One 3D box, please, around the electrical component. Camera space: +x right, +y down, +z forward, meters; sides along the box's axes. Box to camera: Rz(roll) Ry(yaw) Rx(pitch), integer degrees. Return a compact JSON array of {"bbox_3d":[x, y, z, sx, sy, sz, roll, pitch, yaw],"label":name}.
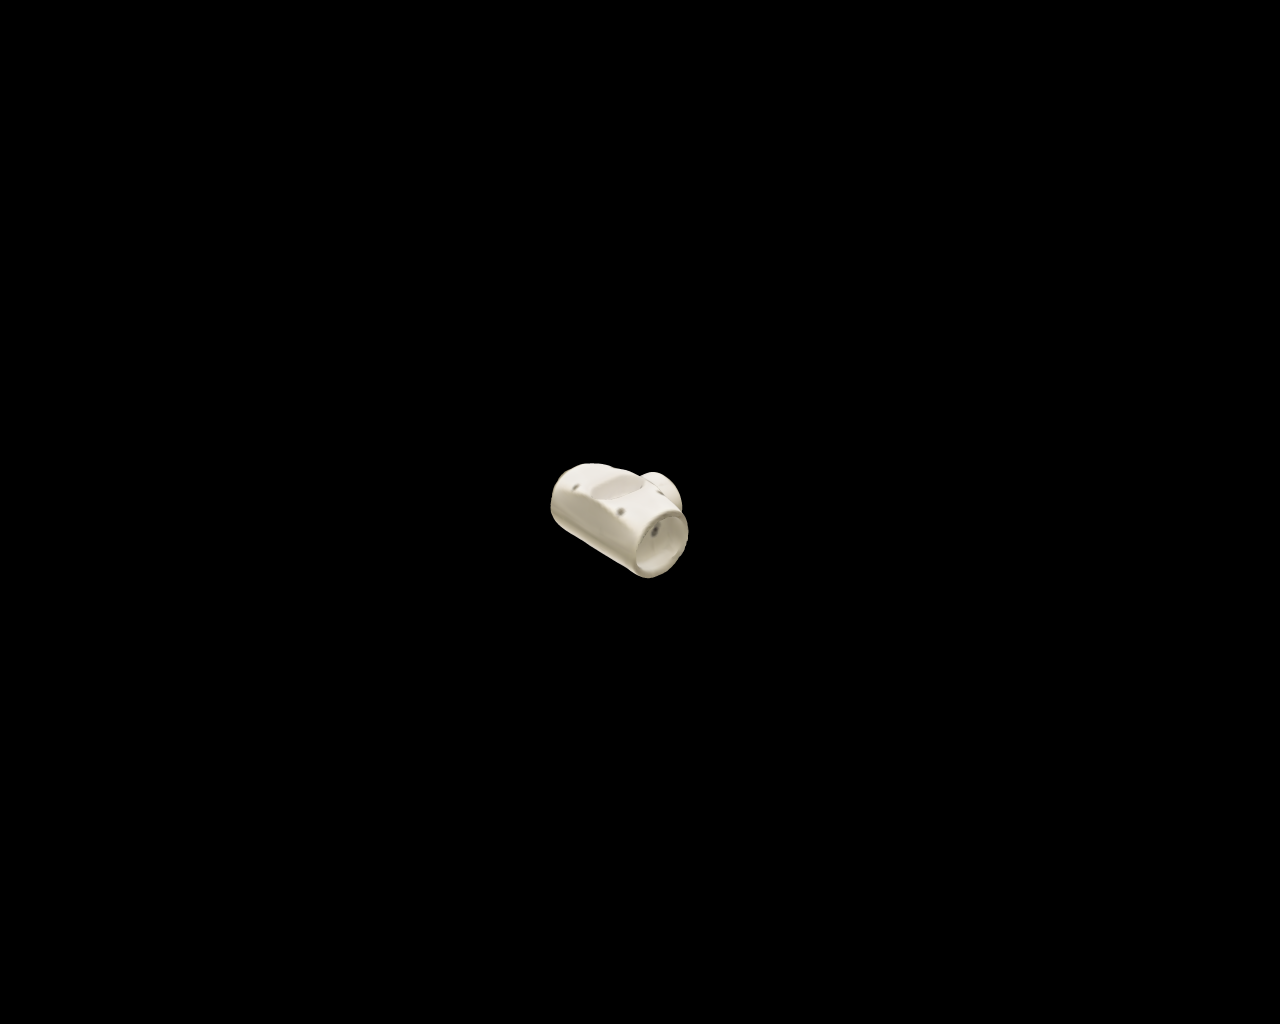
[{"bbox_3d":[0.001,-0.003,0.650,0.079,0.043,0.077,-24,39,-34],"label":"electrical component"}]
